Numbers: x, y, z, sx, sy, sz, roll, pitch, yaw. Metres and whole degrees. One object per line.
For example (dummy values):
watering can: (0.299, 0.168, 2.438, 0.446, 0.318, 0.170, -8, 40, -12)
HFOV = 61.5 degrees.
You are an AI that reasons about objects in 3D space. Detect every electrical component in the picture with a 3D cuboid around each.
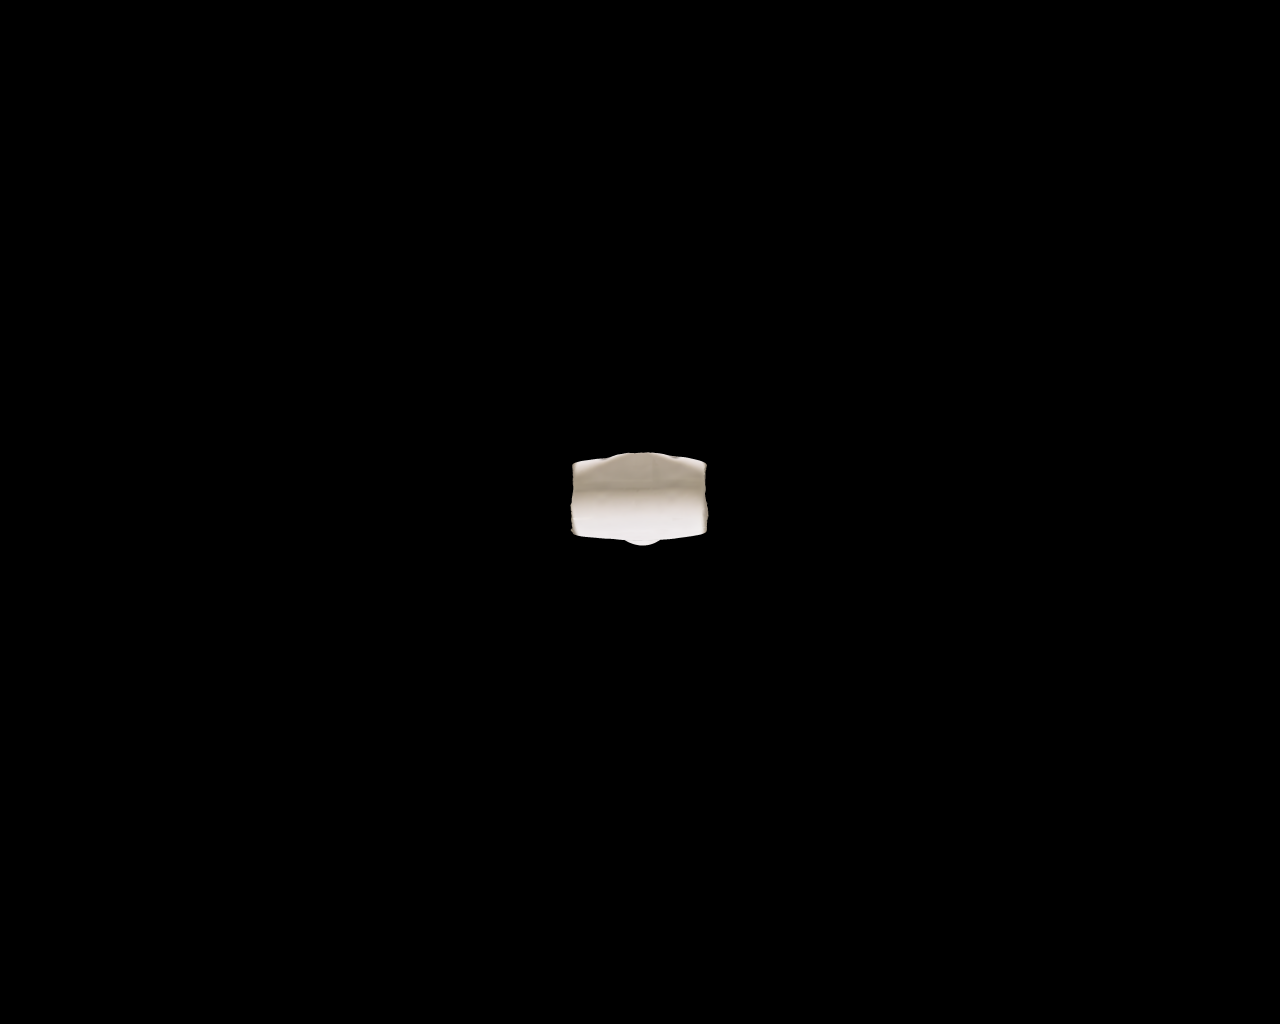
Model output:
electrical component: (0.001, -0.003, 0.650, 0.077, 0.044, 0.079, -1, -19, 2)
